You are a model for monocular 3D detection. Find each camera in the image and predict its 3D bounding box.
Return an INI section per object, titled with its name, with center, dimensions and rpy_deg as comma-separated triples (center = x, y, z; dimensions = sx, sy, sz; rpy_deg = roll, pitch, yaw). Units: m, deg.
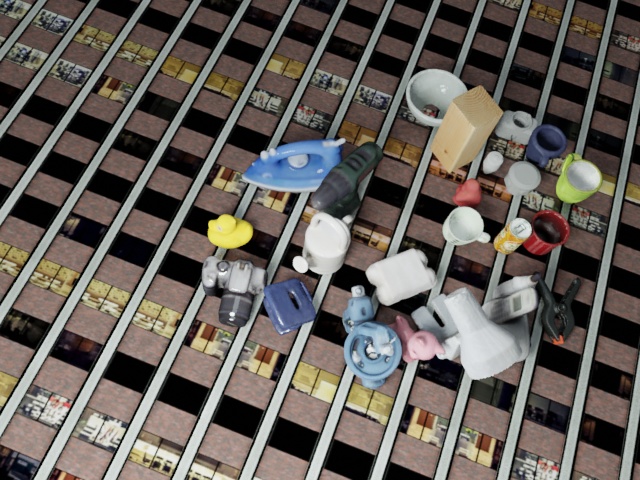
[camera]
center = -0.194, 0.113, 1.247
dimensions = 0.143, 0.101, 0.137
rpy_deg = 10, 67, -1

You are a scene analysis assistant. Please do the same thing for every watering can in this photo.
[watering can]
center = 0.013, 0.006, 1.258
dimensions = 0.101, 0.194, 0.173
rpy_deg = 21, 68, 4

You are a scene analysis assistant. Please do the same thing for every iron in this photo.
[iron]
center = -0.059, -0.191, 1.360
dimensions = 0.258, 0.141, 0.118
rpy_deg = -8, 69, -8

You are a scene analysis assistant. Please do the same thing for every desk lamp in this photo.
[desk lamp]
center = 0.301, 0.193, 1.198
dimensions = 0.118, 0.213, 0.203
rpy_deg = -30, 73, -15

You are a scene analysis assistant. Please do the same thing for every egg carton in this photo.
[egg carton]
center = 0.186, 0.083, 1.310
dimensions = 0.150, 0.069, 0.107
rpy_deg = -21, 71, -13

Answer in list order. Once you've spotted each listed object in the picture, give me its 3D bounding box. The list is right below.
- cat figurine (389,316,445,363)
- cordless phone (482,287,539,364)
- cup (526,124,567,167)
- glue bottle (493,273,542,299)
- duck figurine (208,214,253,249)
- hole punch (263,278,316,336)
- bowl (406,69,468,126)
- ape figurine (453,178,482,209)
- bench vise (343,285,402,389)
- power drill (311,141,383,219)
[cat figurine]
center = 0.203, 0.213, 1.233
dimensions = 0.067, 0.118, 0.127
rpy_deg = -38, 76, -18
[cordless phone]
center = 0.416, 0.184, 1.228
dimensions = 0.094, 0.185, 0.147
rpy_deg = 1, 68, -4
[cup]
center = 0.562, -0.221, 1.454
dimensions = 0.091, 0.095, 0.118
rpy_deg = 17, 68, 2
[glue bottle]
center = 0.448, 0.105, 1.269
dimensions = 0.078, 0.173, 0.037
rpy_deg = 9, 67, -1
[duck figurine]
center = -0.206, -0.028, 1.311
dimensions = 0.104, 0.086, 0.077
rpy_deg = -1, 68, -5
[hole punch]
center = -0.066, 0.139, 1.253
dimensions = 0.101, 0.091, 0.108
rpy_deg = -24, 72, -14
[bowl]
center = 0.299, -0.358, 1.496
dimensions = 0.167, 0.075, 0.167
rpy_deg = 2, 68, -4
[ape figurine]
center = 0.364, -0.120, 1.396
dimensions = 0.078, 0.092, 0.076
rpy_deg = -26, 72, -14
[bench vise]
center = 0.093, 0.192, 1.176
dimensions = 0.122, 0.220, 0.207
rpy_deg = -27, 73, -14
[power drill]
center = 0.053, -0.114, 1.303
dimensions = 0.075, 0.208, 0.230
rpy_deg = 37, 70, 10
